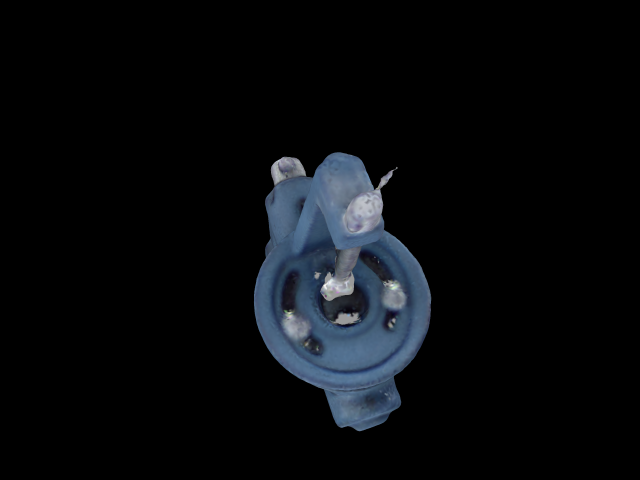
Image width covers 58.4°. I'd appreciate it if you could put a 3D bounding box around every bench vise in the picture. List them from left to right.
[{"bbox_3d":[-0.006,0.007,0.396,0.122,0.220,0.207,-31,59,-21],"label":"bench vise"}]
